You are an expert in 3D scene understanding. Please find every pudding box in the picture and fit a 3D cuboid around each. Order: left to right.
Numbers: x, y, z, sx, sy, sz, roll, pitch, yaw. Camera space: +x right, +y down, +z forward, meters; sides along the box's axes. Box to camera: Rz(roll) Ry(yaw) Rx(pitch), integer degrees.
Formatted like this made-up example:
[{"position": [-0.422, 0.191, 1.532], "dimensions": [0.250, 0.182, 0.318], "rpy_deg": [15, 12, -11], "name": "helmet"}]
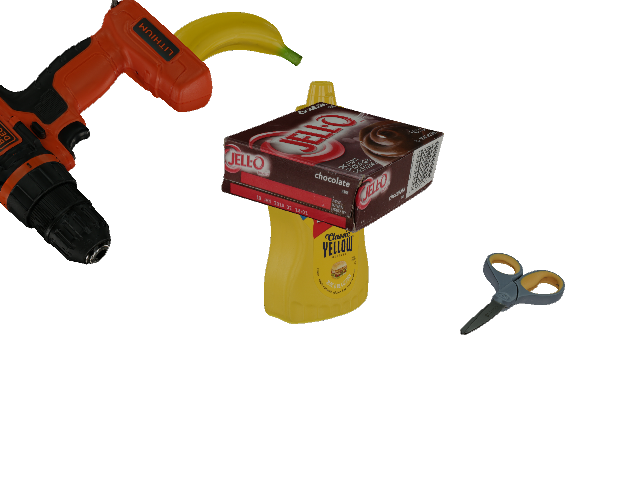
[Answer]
[{"position": [0.009, -0.047, 0.632], "dimensions": [0.090, 0.039, 0.113], "rpy_deg": [19, 24, 25], "name": "pudding box"}]

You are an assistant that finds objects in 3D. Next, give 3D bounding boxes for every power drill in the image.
[{"position": [-0.174, -0.090, 0.814], "dimensions": [0.187, 0.184, 0.057], "rpy_deg": [-39, -14, -27], "name": "power drill"}]

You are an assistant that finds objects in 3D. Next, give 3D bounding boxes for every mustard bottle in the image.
[{"position": [-0.001, -0.033, 0.871], "dimensions": [0.096, 0.192, 0.058], "rpy_deg": [-12, 21, -39], "name": "mustard bottle"}]

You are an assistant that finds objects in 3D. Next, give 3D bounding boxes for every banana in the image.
[{"position": [-0.096, -0.190, 1.035], "dimensions": [0.070, 0.037, 0.197], "rpy_deg": [44, 38, 20], "name": "banana"}]

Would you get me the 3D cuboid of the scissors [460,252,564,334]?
[{"position": [0.174, 0.050, 1.086], "dimensions": [0.201, 0.016, 0.096], "rpy_deg": [-11, 37, -43], "name": "scissors"}]
